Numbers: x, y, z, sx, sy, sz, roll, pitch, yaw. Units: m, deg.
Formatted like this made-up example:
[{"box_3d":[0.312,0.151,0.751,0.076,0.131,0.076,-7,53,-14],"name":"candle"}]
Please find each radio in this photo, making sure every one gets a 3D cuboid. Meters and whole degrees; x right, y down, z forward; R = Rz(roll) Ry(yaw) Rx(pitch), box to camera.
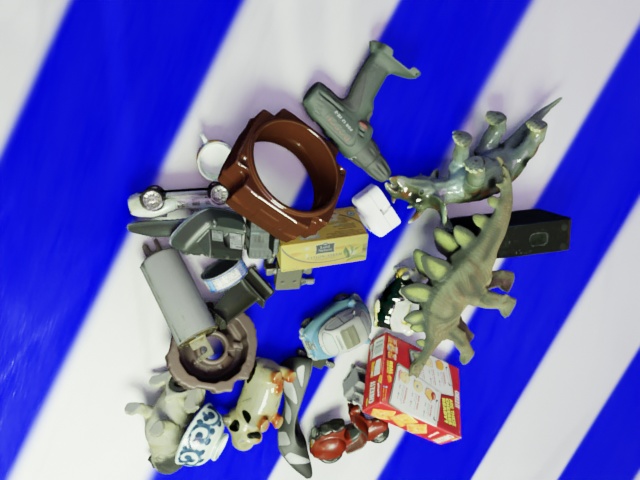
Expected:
[{"box_3d":[0.397,-0.013,1.124,0.230,0.131,0.073,-8,105,-13],"name":"radio"}]

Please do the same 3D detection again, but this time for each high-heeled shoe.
[{"box_3d":[-0.031,0.365,1.123,0.145,0.086,0.248,-28,93,11],"name":"high-heeled shoe"}]

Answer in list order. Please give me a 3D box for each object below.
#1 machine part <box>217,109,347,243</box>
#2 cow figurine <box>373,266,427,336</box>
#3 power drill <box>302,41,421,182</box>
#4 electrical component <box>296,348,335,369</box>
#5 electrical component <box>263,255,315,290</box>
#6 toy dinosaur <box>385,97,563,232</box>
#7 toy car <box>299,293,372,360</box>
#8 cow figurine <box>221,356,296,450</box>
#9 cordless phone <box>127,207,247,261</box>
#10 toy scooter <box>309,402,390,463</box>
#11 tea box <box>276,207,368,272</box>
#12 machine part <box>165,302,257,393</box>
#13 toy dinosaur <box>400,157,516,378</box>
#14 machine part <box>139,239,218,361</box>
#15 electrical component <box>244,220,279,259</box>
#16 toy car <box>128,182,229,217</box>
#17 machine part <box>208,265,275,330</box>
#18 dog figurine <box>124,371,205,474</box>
[{"box_3d":[-0.061,-0.115,0.949,0.201,0.087,0.201,34,54,-20],"name":"machine part"},{"box_3d":[0.170,0.113,1.135,0.098,0.068,0.167,14,99,-12],"name":"cow figurine"},{"box_3d":[0.097,-0.250,1.019,0.232,0.086,0.207,35,101,-18],"name":"power drill"},{"box_3d":[-0.001,0.238,1.144,0.094,0.021,0.063,28,95,-20],"name":"electrical component"},{"box_3d":[-0.061,0.058,1.072,0.102,0.045,0.078,-7,134,-10],"name":"electrical component"},{"box_3d":[0.334,-0.143,1.083,0.405,0.131,0.192,-23,147,-20],"name":"toy dinosaur"},{"box_3d":[0.044,0.180,1.087,0.162,0.103,0.109,-26,103,-22],"name":"toy car"},{"box_3d":[-0.134,0.329,1.078,0.085,0.127,0.194,10,98,-51],"name":"cow figurine"},{"box_3d":[-0.241,-0.011,0.976,0.184,0.146,0.088,1,87,21],"name":"cordless phone"},{"box_3d":[0.053,0.406,1.152,0.184,0.075,0.135,-19,130,3],"name":"toy scooter"},{"box_3d":[-0.002,-0.003,1.033,0.170,0.098,0.068,-6,130,-12],"name":"tea box"},{"box_3d":[-0.207,0.206,1.027,0.179,0.056,0.179,7,70,-19],"name":"machine part"},{"box_3d":[0.270,0.077,1.021,0.199,0.105,0.471,25,111,-3],"name":"toy dinosaur"},{"box_3d":[-0.256,0.103,0.973,0.079,0.079,0.243,-30,75,-6],"name":"machine part"},{"box_3d":[-0.110,-0.001,1.002,0.048,0.119,0.074,2,106,-16],"name":"electrical component"},{"box_3d":[-0.241,-0.073,0.973,0.202,0.073,0.056,-5,102,-13],"name":"toy car"},{"box_3d":[-0.153,0.114,1.032,0.139,0.039,0.084,-38,93,-32],"name":"machine part"},{"box_3d":[-0.284,0.362,1.079,0.172,0.121,0.190,-34,140,-27],"name":"dog figurine"}]
